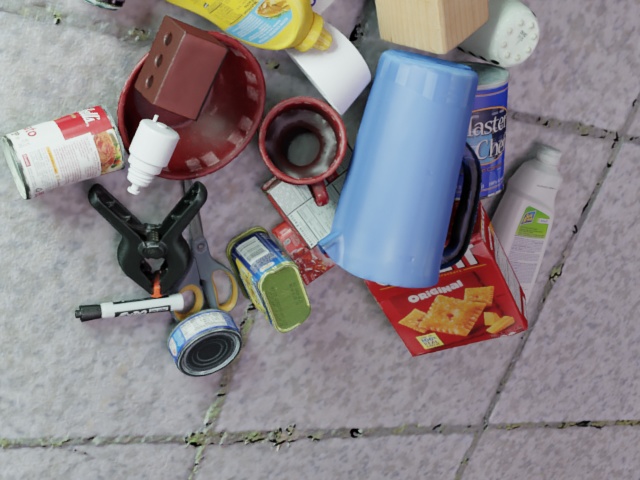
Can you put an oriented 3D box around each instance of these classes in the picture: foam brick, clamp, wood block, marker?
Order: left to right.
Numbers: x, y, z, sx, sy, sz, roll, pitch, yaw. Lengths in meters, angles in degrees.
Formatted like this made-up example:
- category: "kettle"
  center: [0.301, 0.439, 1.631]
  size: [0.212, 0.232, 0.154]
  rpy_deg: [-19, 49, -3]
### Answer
- category: "marker"
  center: [-0.213, 0.076, 1.196]
  size: [0.121, 0.020, 0.020]
  rpy_deg: [-6, 122, -21]
- category: "clamp"
  center: [-0.170, -0.004, 1.143]
  size: [0.120, 0.039, 0.171]
  rpy_deg: [-3, 141, 5]
- category: "foam brick"
  center: [-0.131, -0.162, 1.006]
  size: [0.051, 0.053, 0.078]
  rpy_deg: [14, 109, -38]
- category: "wood block"
  center: [0.109, -0.310, 1.107]
  size: [0.090, 0.091, 0.206]
  rpy_deg: [-41, 137, -32]

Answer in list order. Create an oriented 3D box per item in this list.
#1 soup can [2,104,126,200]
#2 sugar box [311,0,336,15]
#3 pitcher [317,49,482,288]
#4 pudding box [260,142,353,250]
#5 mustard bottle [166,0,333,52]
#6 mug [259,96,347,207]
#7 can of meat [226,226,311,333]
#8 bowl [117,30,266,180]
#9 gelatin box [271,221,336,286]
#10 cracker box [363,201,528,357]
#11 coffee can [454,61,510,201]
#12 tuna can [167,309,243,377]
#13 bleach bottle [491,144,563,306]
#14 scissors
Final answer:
- category: "soup can"
  center: [-0.250, -0.086, 1.043]
  size: [0.102, 0.069, 0.068]
  rpy_deg: [-21, 128, -20]
- category: "sugar box"
  center: [-0.021, -0.302, 1.048]
  size: [0.093, 0.048, 0.176]
  rpy_deg: [-46, 143, -1]
- category: "pitcher"
  center: [0.101, -0.077, 1.165]
  size: [0.149, 0.145, 0.243]
  rpy_deg: [-24, 130, -69]
- category: "pudding box"
  center: [0.002, -0.057, 1.230]
  size: [0.113, 0.039, 0.090]
  rpy_deg: [-38, 109, -6]
- category: "mustard bottle"
  center: [-0.067, -0.234, 1.032]
  size: [0.191, 0.058, 0.096]
  rpy_deg: [26, 144, -28]
- category: "mug"
  center: [-0.016, -0.092, 1.156]
  size: [0.093, 0.081, 0.117]
  rpy_deg: [-23, 89, -5]
- category: "can of meat"
  center: [-0.058, 0.048, 1.248]
  size: [0.057, 0.084, 0.102]
  rpy_deg: [-30, 131, -14]
- category: "bowl"
  center: [-0.138, -0.144, 1.088]
  size: [0.161, 0.055, 0.162]
  rpy_deg: [-17, 127, -24]
- category: "gelatin box"
  center: [-0.009, 0.001, 1.287]
  size: [0.073, 0.030, 0.089]
  rpy_deg: [-35, 133, -8]
- category: "cracker box"
  center: [0.156, 0.052, 1.352]
  size: [0.164, 0.072, 0.213]
  rpy_deg: [-15, 137, 19]
- category: "coffee can"
  center: [0.168, -0.129, 1.258]
  size: [0.102, 0.103, 0.140]
  rpy_deg: [-14, 117, -26]
- category: "tuna can"
  center: [-0.136, 0.123, 1.266]
  size: [0.086, 0.034, 0.086]
  rpy_deg: [-20, 141, -17]
- category: "bleach bottle"
  center: [0.273, -0.008, 1.450]
  size: [0.102, 0.068, 0.251]
  rpy_deg: [4, 114, -37]
- category: "scissors"
  center: [-0.151, 0.021, 1.214]
  size: [0.096, 0.016, 0.201]
  rpy_deg: [-34, 132, -11]
